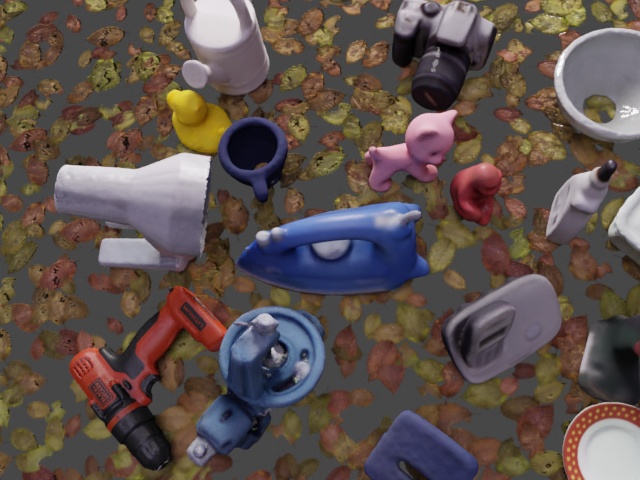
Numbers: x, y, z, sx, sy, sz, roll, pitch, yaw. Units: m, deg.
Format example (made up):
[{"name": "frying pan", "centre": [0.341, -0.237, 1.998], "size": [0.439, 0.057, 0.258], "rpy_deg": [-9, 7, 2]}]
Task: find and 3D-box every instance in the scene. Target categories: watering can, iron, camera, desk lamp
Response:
[{"name": "watering can", "centre": [-0.135, -0.287, 0.794], "size": [0.101, 0.194, 0.173], "rpy_deg": [-4, 72, 4]}, {"name": "iron", "centre": [0.007, 0.003, 0.717], "size": [0.258, 0.141, 0.118], "rpy_deg": [-7, 72, 3]}, {"name": "camera", "centre": [0.163, -0.265, 0.810], "size": [0.143, 0.101, 0.137], "rpy_deg": [20, 75, 11]}, {"name": "desk lamp", "centre": [-0.212, -0.030, 0.708], "size": [0.203, 0.214, 0.118], "rpy_deg": [1, 72, 6]}]

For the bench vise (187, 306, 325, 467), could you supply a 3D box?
[{"name": "bench vise", "centre": [-0.068, 0.161, 0.632], "size": [0.121, 0.220, 0.207], "rpy_deg": [17, 75, 10]}]

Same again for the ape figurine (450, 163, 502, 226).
[{"name": "ape figurine", "centre": [0.210, -0.069, 0.749], "size": [0.078, 0.092, 0.076], "rpy_deg": [-37, 73, -7]}]

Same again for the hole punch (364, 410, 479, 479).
[{"name": "hole punch", "centre": [0.114, 0.261, 0.653], "size": [0.108, 0.091, 0.101], "rpy_deg": [34, 78, 14]}]

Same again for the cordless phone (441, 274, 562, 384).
[{"name": "cordless phone", "centre": [0.215, 0.091, 0.649], "size": [0.147, 0.185, 0.094], "rpy_deg": [-33, 72, -5]}]

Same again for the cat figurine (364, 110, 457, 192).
[{"name": "cat figurine", "centre": [0.123, -0.124, 0.760], "size": [0.128, 0.118, 0.067], "rpy_deg": [-14, 72, 1]}]

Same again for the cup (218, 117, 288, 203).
[{"name": "cup", "centre": [-0.081, -0.095, 0.780], "size": [0.091, 0.095, 0.117], "rpy_deg": [-14, 72, 1]}]

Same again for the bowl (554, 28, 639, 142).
[{"name": "bowl", "centre": [0.396, -0.199, 0.783], "size": [0.167, 0.075, 0.167], "rpy_deg": [-1, 72, 5]}]

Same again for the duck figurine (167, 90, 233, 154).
[{"name": "duck figurine", "centre": [-0.175, -0.176, 0.819], "size": [0.104, 0.086, 0.077], "rpy_deg": [35, 78, 14]}]

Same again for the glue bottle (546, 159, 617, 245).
[{"name": "glue bottle", "centre": [0.319, -0.053, 0.692], "size": [0.037, 0.173, 0.078], "rpy_deg": [18, 75, 11]}]

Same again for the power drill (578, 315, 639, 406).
[{"name": "power drill", "centre": [0.354, 0.126, 0.613], "size": [0.075, 0.208, 0.230], "rpy_deg": [18, 75, 11]}]
